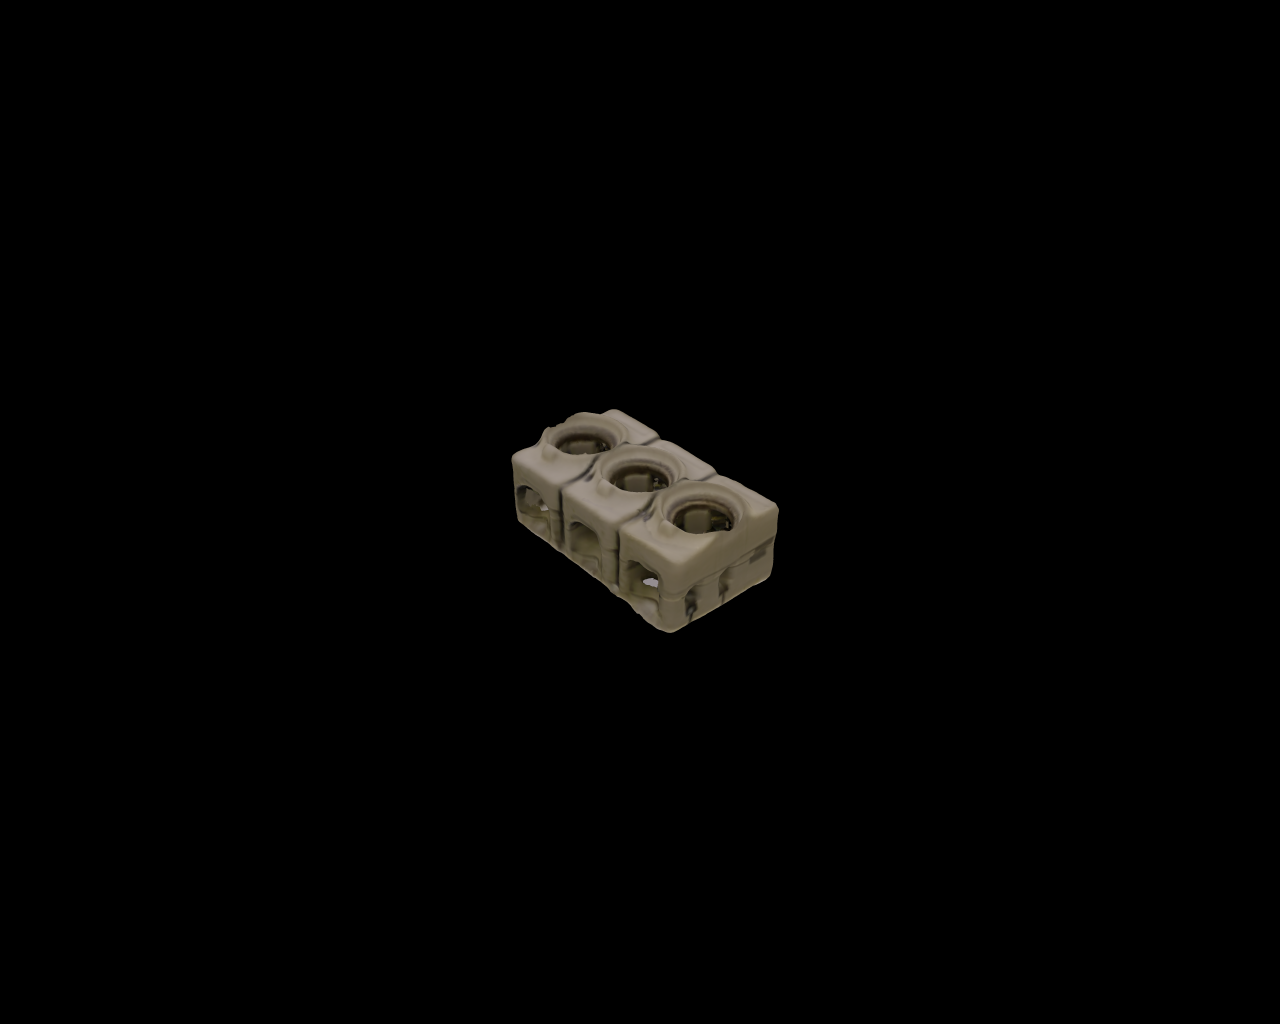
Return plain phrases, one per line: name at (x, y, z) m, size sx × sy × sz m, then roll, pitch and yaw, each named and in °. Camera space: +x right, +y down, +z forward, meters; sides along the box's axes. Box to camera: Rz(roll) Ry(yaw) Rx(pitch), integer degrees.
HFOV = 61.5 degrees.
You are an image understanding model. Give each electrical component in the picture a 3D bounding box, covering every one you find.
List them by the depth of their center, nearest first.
electrical component at (0.001, -0.003, 0.650) m, size 0.090 × 0.061 × 0.150 m, roll -27°, pitch 44°, yaw -33°
